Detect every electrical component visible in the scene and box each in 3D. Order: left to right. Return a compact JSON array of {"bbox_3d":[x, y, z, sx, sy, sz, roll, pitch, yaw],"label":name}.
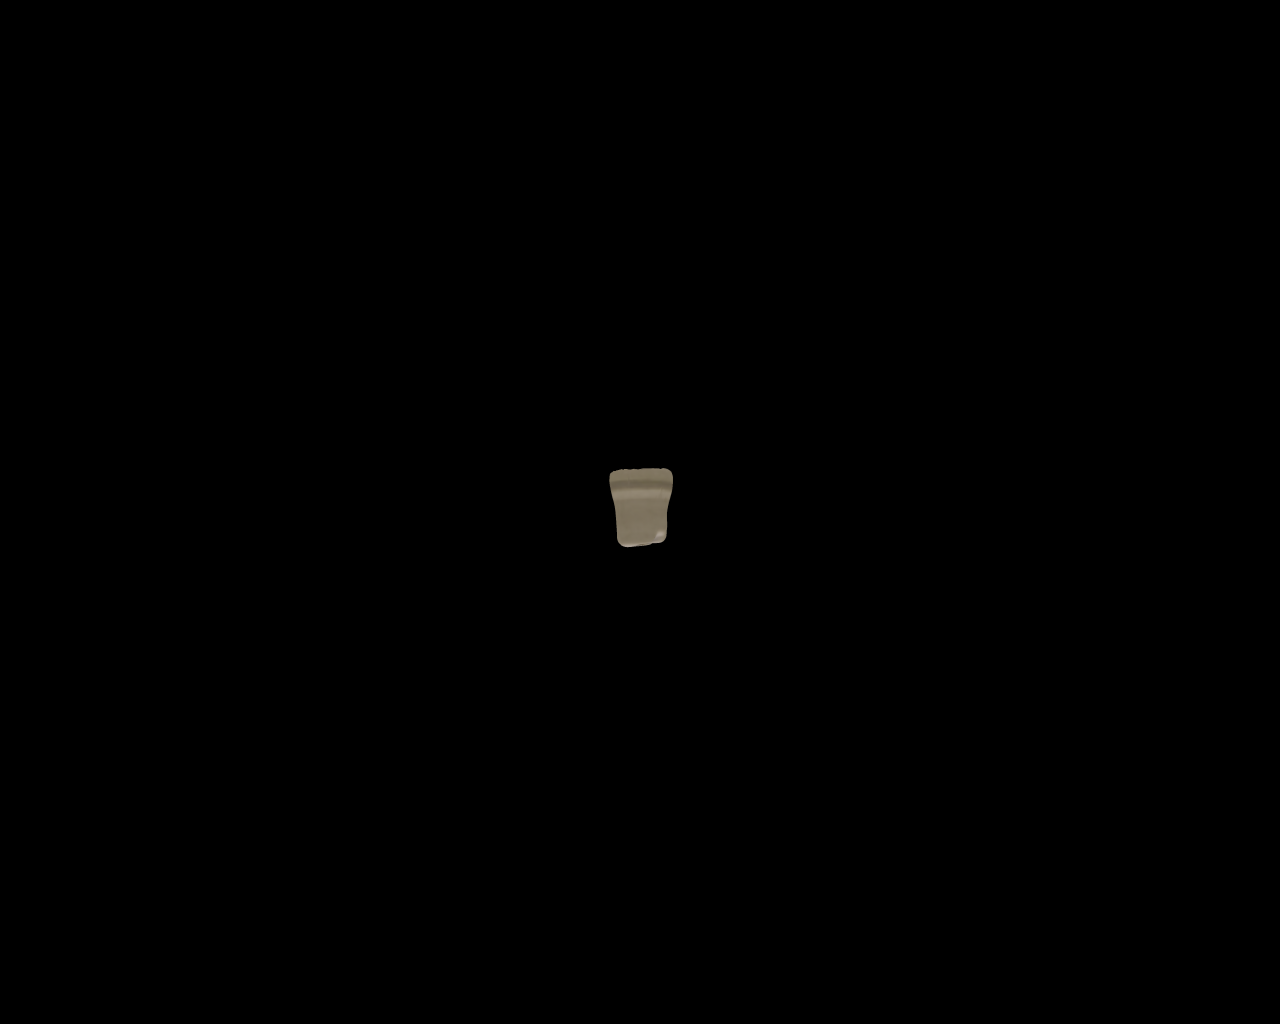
[{"bbox_3d":[0.001,-0.003,0.650,0.040,0.046,0.040,0,-4,0],"label":"electrical component"}]
